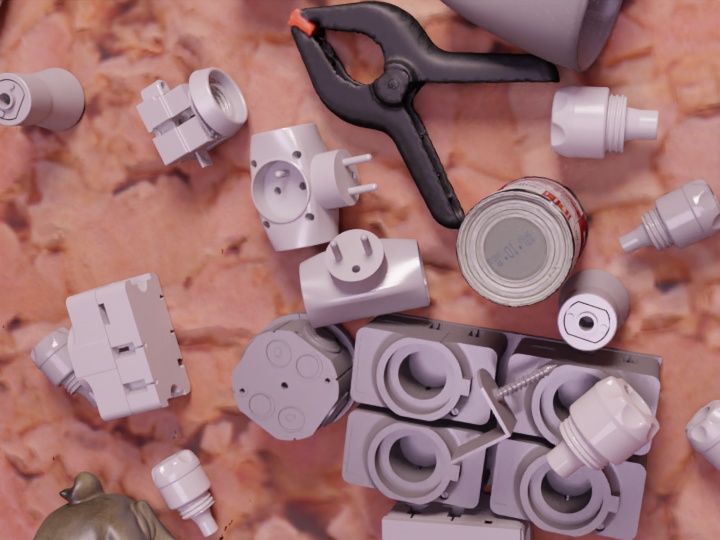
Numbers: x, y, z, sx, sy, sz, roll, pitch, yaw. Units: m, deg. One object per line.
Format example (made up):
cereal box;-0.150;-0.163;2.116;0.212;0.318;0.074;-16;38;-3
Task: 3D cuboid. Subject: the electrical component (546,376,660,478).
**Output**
electrical component;0.134;0.093;0.612;0.062;0.043;0.043;-44;86;18

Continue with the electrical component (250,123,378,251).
electrical component;-0.026;-0.056;0.695;0.079;0.044;0.077;-9;96;25

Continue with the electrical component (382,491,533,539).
electrical component;0.067;0.226;0.708;0.089;0.062;0.150;1;99;16

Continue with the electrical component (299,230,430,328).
electrical component;0.000;0.000;0.676;0.077;0.079;0.044;-11;60;6

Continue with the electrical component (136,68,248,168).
electrical component;-0.109;-0.103;0.714;0.055;0.048;0.066;-26;91;25

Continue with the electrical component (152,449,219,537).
electrical component;-0.121;0.160;0.765;0.035;0.035;0.061;-28;93;18

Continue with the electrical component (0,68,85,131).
electrical component;-0.224;-0.116;0.733;0.044;0.065;0.044;3;99;15

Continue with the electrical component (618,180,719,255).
electrical component;0.186;-0.028;0.648;0.061;0.035;0.035;-28;91;20

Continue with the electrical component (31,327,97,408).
electrical component;-0.206;0.073;0.775;0.035;0.035;0.061;-42;89;18

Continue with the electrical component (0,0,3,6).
electrical component;-0.271;-0.192;0.746;0.043;0.043;0.081;30;105;9

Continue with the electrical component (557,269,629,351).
electrical component;0.140;0.026;0.653;0.044;0.065;0.044;3;99;16

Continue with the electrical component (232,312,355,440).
electrical component;-0.042;0.071;0.719;0.080;0.051;0.080;3;99;15

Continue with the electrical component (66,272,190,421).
electrical component;-0.165;0.054;0.752;0.056;0.050;0.089;-15;95;17

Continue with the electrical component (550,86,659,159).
electrical component;0.147;-0.088;0.645;0.062;0.043;0.043;5;100;14

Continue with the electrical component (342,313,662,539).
electrical component;0.088;0.096;0.682;0.186;0.060;0.105;9;101;14

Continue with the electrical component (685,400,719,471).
electrical component;0.231;0.110;0.657;0.061;0.035;0.035;44;107;2
